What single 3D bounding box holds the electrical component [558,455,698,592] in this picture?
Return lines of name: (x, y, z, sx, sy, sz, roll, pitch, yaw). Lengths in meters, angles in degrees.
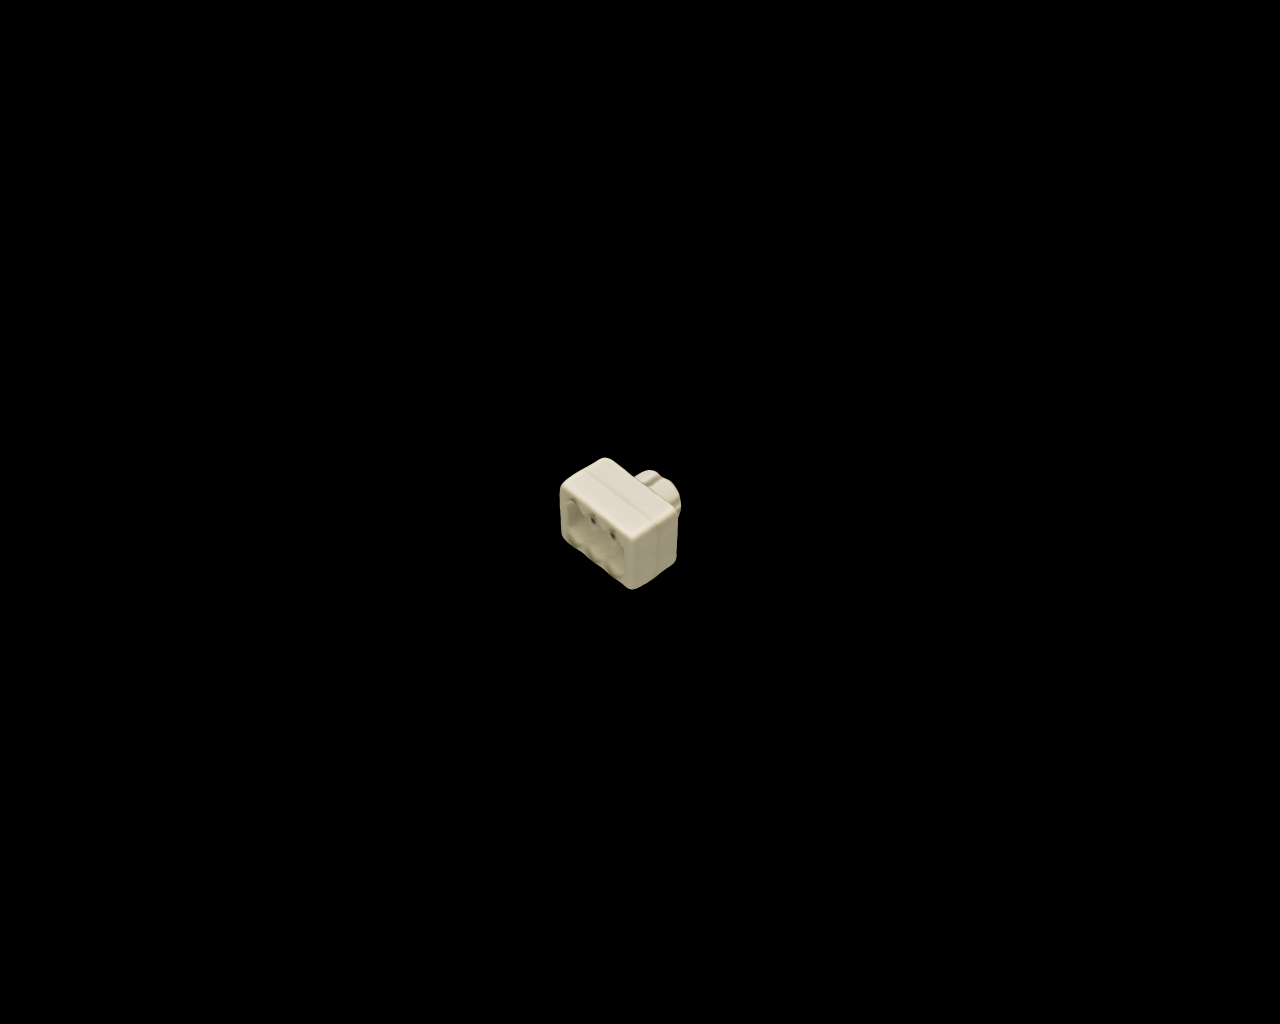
electrical component: (0.001, -0.003, 0.650, 0.077, 0.047, 0.066, -33, 54, -29)
